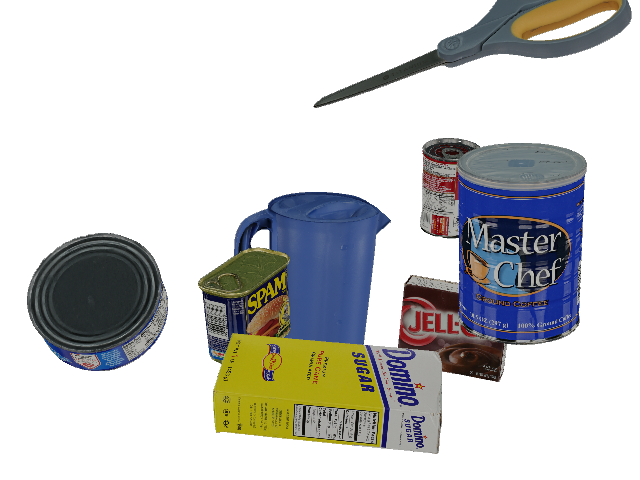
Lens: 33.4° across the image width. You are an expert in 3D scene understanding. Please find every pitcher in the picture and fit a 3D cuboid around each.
[{"bbox_3d":[-0.011,0.069,1.289,0.149,0.243,0.144,11,19,26],"label":"pitcher"}]

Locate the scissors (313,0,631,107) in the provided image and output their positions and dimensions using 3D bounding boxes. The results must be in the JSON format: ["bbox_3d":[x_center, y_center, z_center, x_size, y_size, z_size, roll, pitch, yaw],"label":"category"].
[{"bbox_3d":[0.094,-0.136,0.681,0.202,0.096,0.016,-8,-42,23],"label":"scissors"}]

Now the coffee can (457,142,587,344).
[{"bbox_3d":[0.165,0.001,0.883,0.103,0.140,0.103,-3,22,1],"label":"coffee can"}]

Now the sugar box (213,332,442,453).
[{"bbox_3d":[0.008,0.119,0.852,0.176,0.048,0.093,2,26,5],"label":"sugar box"}]

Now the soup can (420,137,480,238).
[{"bbox_3d":[0.152,-0.061,1.260,0.068,0.102,0.068,0,26,0],"label":"soup can"}]

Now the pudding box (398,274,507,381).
[{"bbox_3d":[0.140,0.090,1.113,0.113,0.090,0.039,9,21,14],"label":"pudding box"}]

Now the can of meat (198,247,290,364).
[{"bbox_3d":[-0.072,0.066,1.057,0.058,0.084,0.101,11,28,28],"label":"can of meat"}]

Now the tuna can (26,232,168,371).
[{"bbox_3d":[-0.142,0.040,0.688,0.086,0.086,0.034,0,-31,4],"label":"tuna can"}]
